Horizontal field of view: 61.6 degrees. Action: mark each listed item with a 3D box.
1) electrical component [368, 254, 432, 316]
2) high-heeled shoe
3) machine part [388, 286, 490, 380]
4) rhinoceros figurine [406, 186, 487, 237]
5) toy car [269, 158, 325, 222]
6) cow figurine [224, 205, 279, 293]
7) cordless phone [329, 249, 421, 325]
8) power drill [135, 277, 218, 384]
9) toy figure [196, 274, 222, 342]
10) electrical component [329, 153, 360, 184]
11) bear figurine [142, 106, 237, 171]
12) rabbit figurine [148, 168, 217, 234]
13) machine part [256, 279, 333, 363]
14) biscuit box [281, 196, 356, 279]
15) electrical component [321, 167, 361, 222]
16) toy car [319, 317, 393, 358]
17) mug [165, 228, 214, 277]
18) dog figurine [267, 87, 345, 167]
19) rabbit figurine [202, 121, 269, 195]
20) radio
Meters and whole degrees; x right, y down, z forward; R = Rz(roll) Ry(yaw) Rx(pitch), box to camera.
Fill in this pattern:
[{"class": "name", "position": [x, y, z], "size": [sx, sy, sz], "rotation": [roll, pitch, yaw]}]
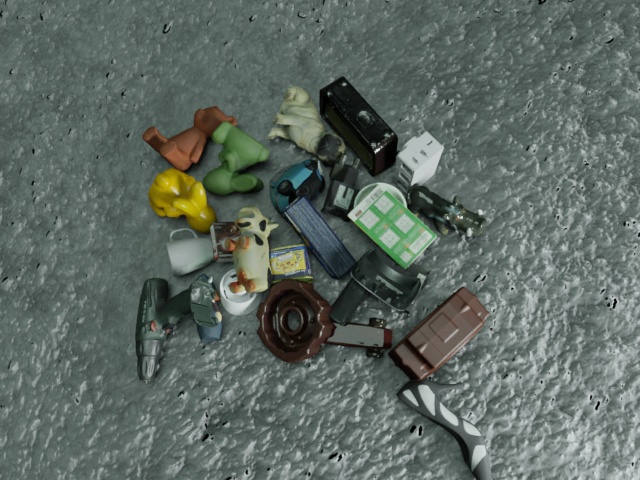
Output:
[{"class": "electrical component", "position": [0.170, 0.093, 1.218], "size": [0.134, 0.058, 0.115], "rotation": [28, 75, 12]}, {"class": "high-heeled shoe", "position": [0.256, 0.404, 1.109], "size": [0.145, 0.086, 0.249], "rotation": [-15, 69, 4]}, {"class": "machine part", "position": [0.243, 0.197, 1.106], "size": [0.201, 0.201, 0.087], "rotation": [-41, 79, -9]}, {"class": "rhinoceros figurine", "position": [0.289, -0.068, 1.232], "size": [0.190, 0.112, 0.073], "rotation": [31, 75, 20]}, {"class": "toy car", "position": [-0.067, -0.129, 1.282], "size": [0.103, 0.109, 0.161], "rotation": [23, 66, 35]}, {"class": "cow figurine", "position": [-0.146, 0.018, 1.195], "size": [0.086, 0.127, 0.195], "rotation": [-11, 83, 32]}, {"class": "cordless phone", "position": [0.114, 0.123, 1.153], "size": [0.147, 0.088, 0.184], "rotation": [36, 90, 12]}, {"class": "power drill", "position": [-0.324, 0.183, 1.187], "size": [0.207, 0.086, 0.232], "rotation": [-24, 61, 31]}, {"class": "toy figure", "position": [-0.258, 0.153, 1.229], "size": [0.064, 0.057, 0.154], "rotation": [-7, 68, -5]}, {"class": "electrical component", "position": [0.058, -0.162, 1.304], "size": [0.063, 0.021, 0.094], "rotation": [15, 114, -15]}, {"class": "bear figurine", "position": [-0.313, -0.267, 1.325], "size": [0.196, 0.131, 0.120], "rotation": [-47, 61, -4]}, {"class": "rabbit figurine", "position": [-0.309, -0.090, 1.272], "size": [0.173, 0.162, 0.122], "rotation": [46, 68, -3]}, {"class": "machine part", "position": [-0.056, 0.176, 1.174], "size": [0.180, 0.056, 0.179], "rotation": [-5, 80, 30]}, {"class": "biscuit box", "position": [-0.002, -0.004, 1.215], "size": [0.063, 0.059, 0.202], "rotation": [-39, 101, -10]}, {"class": "electrical component", "position": [0.055, -0.112, 1.283], "size": [0.075, 0.048, 0.119], "rotation": [18, 75, -10]}, {"class": "toy car", "position": [0.059, 0.209, 1.192], "size": [0.202, 0.053, 0.089], "rotation": [4, 77, 9]}, {"class": "mug", "position": [-0.304, 0.024, 1.263], "size": [0.107, 0.080, 0.109], "rotation": [-12, 67, -17]}, {"class": "dog figurine", "position": [-0.014, -0.287, 1.337], "size": [0.190, 0.121, 0.172], "rotation": [22, 76, -6]}, {"class": "rabbit figurine", "position": [-0.208, -0.176, 1.314], "size": [0.159, 0.121, 0.170], "rotation": [36, 96, 6]}, {"class": "radio", "position": [0.091, -0.275, 1.297], "size": [0.073, 0.131, 0.230], "rotation": [-37, 74, -9]}]
